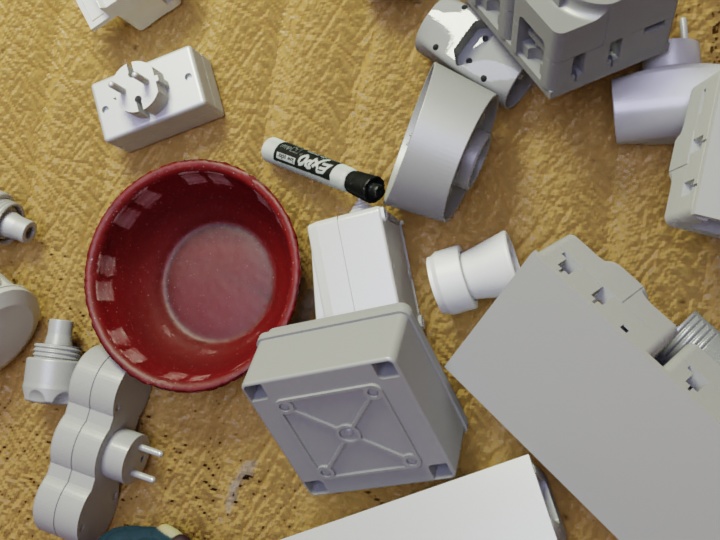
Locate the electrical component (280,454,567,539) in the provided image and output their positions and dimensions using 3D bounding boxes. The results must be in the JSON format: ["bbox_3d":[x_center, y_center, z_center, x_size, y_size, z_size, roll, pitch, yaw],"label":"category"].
[{"bbox_3d":[0.041,0.201,0.679,0.186,0.060,0.105,-22,65,12],"label":"electrical component"}]

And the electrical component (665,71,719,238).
[{"bbox_3d":[0.267,-0.055,0.634,0.150,0.061,0.089,13,86,-2],"label":"electrical component"}]

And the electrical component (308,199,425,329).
[{"bbox_3d":[0.000,0.000,0.726,0.061,0.062,0.096,-14,80,14],"label":"electrical component"}]

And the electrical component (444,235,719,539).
[{"bbox_3d":[0.158,0.080,0.649,0.186,0.060,0.105,45,127,16],"label":"electrical component"}]

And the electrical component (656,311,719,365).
[{"bbox_3d":[0.216,0.061,0.668,0.081,0.043,0.043,44,96,16],"label":"electrical component"}]

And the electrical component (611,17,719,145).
[{"bbox_3d":[0.202,-0.124,0.694,0.077,0.043,0.079,-4,82,15],"label":"electrical component"}]

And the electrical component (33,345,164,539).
[{"bbox_3d":[-0.175,0.129,0.765,0.074,0.052,0.138,16,88,17],"label":"electrical component"}]

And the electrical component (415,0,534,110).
[{"bbox_3d":[0.091,-0.162,0.730,0.077,0.043,0.079,37,92,17],"label":"electrical component"}]

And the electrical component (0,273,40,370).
[{"bbox_3d":[-0.282,0.037,0.793,0.051,0.080,0.080,35,94,22],"label":"electrical component"}]

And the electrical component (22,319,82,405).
[{"bbox_3d":[-0.223,0.067,0.791,0.043,0.043,0.062,3,83,16],"label":"electrical component"}]

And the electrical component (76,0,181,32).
[{"bbox_3d":[-0.169,-0.212,0.799,0.081,0.064,0.042,-31,78,10],"label":"electrical component"}]

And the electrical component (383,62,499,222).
[{"bbox_3d":[0.050,-0.082,0.706,0.064,0.099,0.099,24,90,11],"label":"electrical component"}]

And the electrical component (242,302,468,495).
[{"bbox_3d":[-0.001,0.084,0.684,0.109,0.056,0.108,-12,124,24],"label":"electrical component"}]

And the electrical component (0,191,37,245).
[{"bbox_3d":[-0.277,-0.039,0.819,0.062,0.043,0.043,21,89,16],"label":"electrical component"}]

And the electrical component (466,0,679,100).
[{"bbox_3d":[0.120,-0.192,0.678,0.089,0.061,0.150,-24,57,-13],"label":"electrical component"}]

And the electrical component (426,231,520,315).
[{"bbox_3d":[0.077,0.003,0.713,0.055,0.045,0.045,-17,79,14],"label":"electrical component"}]

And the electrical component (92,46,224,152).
[{"bbox_3d":[-0.154,-0.128,0.778,0.083,0.076,0.047,-19,79,13],"label":"electrical component"}]
